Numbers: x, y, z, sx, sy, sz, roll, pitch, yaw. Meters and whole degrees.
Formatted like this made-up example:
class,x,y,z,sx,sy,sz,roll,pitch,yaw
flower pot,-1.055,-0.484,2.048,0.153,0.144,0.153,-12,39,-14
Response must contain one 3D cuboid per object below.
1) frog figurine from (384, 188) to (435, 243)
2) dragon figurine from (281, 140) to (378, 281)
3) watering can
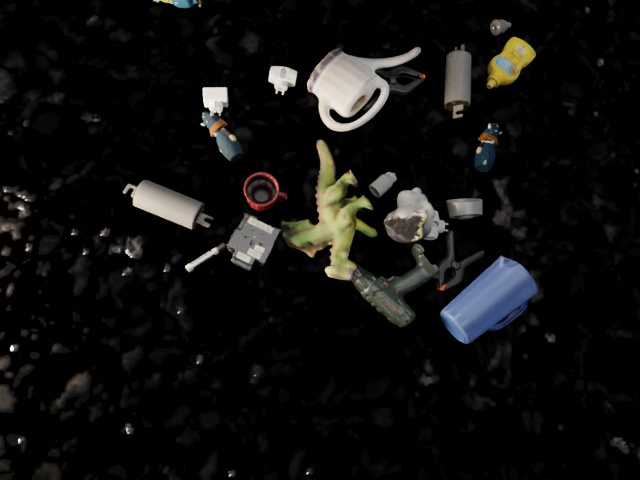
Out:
class,x,y,z,sx,sy,sz,roll,pitch,yaw
frog figurine,0.247,-0.068,1.421,0.136,0.121,0.163,-28,19,24
dragon figurine,0.004,-0.070,1.394,0.243,0.417,0.120,-28,-25,-7
watering can,0.111,-0.470,1.480,0.226,0.349,0.103,39,-8,12
